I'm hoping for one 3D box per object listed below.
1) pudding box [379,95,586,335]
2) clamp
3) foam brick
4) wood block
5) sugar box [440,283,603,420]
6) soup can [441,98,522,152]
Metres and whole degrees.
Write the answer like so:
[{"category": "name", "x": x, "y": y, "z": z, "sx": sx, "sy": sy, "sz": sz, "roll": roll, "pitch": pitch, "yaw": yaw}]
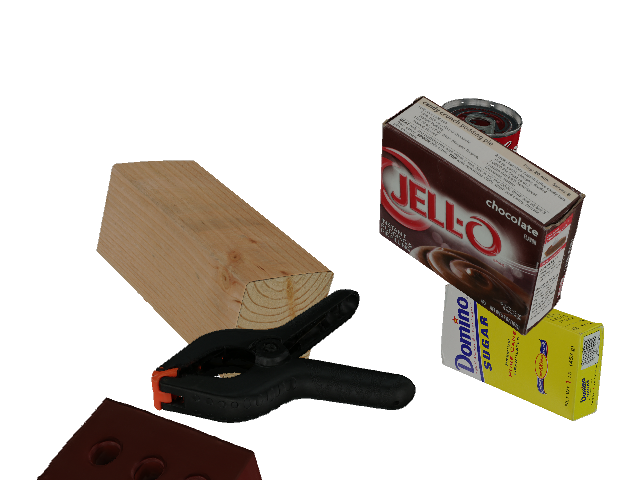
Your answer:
[{"category": "pudding box", "x": 0.083, "y": -0.014, "z": 0.583, "sx": 0.114, "sy": 0.090, "sz": 0.039, "roll": 35, "pitch": 59, "yaw": 28}, {"category": "clamp", "x": -0.030, "y": 0.079, "z": 0.733, "sx": 0.171, "sy": 0.039, "sz": 0.120, "roll": -3, "pitch": 28, "yaw": -10}, {"category": "foam brick", "x": -0.069, "y": 0.112, "z": 0.448, "sx": 0.078, "sy": 0.051, "sz": 0.053, "roll": 15, "pitch": 42, "yaw": 22}, {"category": "wood block", "x": -0.094, "y": 0.017, "z": 0.897, "sx": 0.090, "sy": 0.091, "sz": 0.206, "roll": -6, "pitch": 32, "yaw": -41}, {"category": "sugar box", "x": 0.199, "y": 0.106, "z": 1.077, "sx": 0.048, "sy": 0.093, "sz": 0.177, "roll": -12, "pitch": 20, "yaw": -41}, {"category": "soup can", "x": 0.125, "y": -0.058, "z": 0.889, "sx": 0.068, "sy": 0.102, "sz": 0.068, "roll": 4, "pitch": 31, "yaw": -2}]
